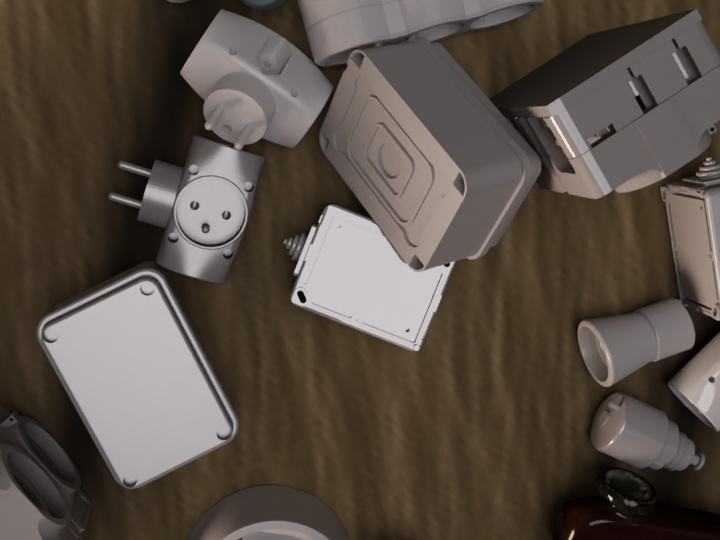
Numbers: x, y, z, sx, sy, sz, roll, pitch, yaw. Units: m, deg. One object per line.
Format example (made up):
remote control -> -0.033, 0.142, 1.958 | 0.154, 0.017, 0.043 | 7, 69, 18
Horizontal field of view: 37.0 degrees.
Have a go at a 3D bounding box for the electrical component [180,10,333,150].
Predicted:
electrical component -> -0.064, -0.097, 0.604 | 0.077, 0.079, 0.043 | 33, 135, -12

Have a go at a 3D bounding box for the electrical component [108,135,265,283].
electrical component -> -0.104, -0.040, 0.619 | 0.079, 0.044, 0.077 | 17, 96, -11

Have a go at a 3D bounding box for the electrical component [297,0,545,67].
electrical component -> 0.031, -0.170, 0.616 | 0.138, 0.052, 0.073 | -16, 90, -6

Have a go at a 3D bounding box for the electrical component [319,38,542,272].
electrical component -> 0.037, -0.065, 0.594 | 0.057, 0.078, 0.113 | -16, 58, -35

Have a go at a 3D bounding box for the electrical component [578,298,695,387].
electrical component -> 0.176, 0.043, 0.678 | 0.065, 0.044, 0.044 | -18, 101, -10

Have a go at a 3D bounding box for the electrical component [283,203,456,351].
electrical component -> 0.000, 0.000, 0.636 | 0.096, 0.061, 0.061 | 21, 93, -5

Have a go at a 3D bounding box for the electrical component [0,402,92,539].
electrical component -> -0.230, 0.092, 0.589 | 0.060, 0.105, 0.186 | -39, 102, -1

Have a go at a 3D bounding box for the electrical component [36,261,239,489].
electrical component -> -0.127, 0.060, 0.625 | 0.078, 0.057, 0.113 | -26, 102, -4

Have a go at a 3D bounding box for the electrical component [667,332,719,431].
electrical component -> 0.252, 0.073, 0.692 | 0.077, 0.043, 0.079 | -44, 105, 1

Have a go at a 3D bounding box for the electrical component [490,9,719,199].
electrical component -> 0.132, -0.086, 0.594 | 0.089, 0.150, 0.061 | -33, 101, -2

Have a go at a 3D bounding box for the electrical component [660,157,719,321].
electrical component -> 0.231, -0.024, 0.664 | 0.061, 0.061, 0.096 | -13, 100, -6

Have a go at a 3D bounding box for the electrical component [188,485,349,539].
electrical component -> -0.054, 0.193, 0.655 | 0.108, 0.060, 0.108 | -1, 99, -8

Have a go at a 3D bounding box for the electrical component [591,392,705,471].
electrical component -> 0.185, 0.108, 0.689 | 0.078, 0.040, 0.040 | 25, 94, -12
